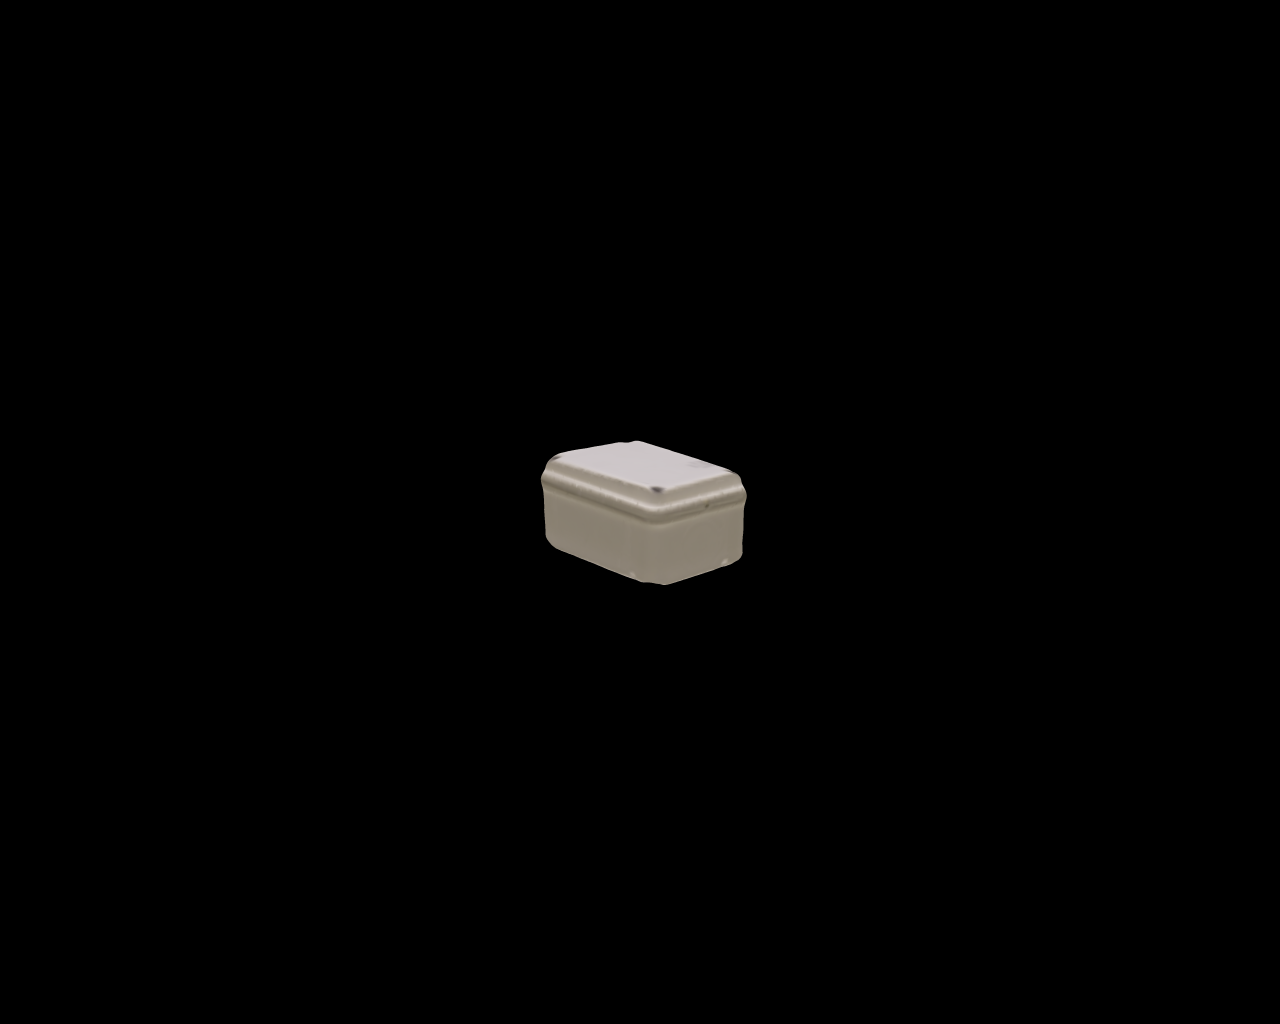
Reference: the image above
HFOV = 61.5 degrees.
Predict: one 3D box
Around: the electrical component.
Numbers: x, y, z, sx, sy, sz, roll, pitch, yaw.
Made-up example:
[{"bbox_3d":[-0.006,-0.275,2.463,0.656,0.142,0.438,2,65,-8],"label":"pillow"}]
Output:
[{"bbox_3d":[0.001,-0.003,0.650,0.078,0.057,0.113,-14,22,-38],"label":"electrical component"}]
